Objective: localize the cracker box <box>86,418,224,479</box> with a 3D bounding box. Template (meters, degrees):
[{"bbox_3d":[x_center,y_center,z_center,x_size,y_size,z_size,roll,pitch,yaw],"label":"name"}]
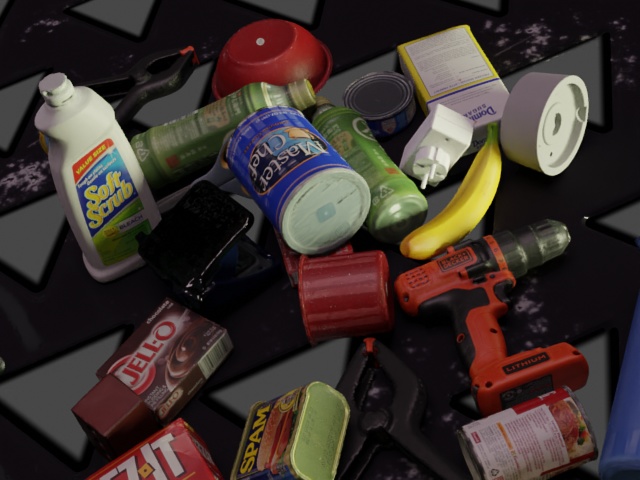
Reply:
[{"bbox_3d":[-0.135,0.280,0.900,0.164,0.072,0.214,-33,49,-6],"label":"cracker box"}]

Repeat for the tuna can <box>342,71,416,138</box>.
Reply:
[{"bbox_3d":[0.071,-0.161,1.271,0.086,0.034,0.086,-8,48,9],"label":"tuna can"}]

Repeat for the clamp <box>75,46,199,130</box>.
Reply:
[{"bbox_3d":[-0.242,-0.206,1.398,0.171,0.039,0.120,-37,55,-23],"label":"clamp"}]

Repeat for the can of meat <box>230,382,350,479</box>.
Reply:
[{"bbox_3d":[-0.025,0.183,0.948,0.084,0.057,0.102,-30,33,42],"label":"can of meat"}]

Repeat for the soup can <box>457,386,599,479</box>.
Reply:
[{"bbox_3d":[0.177,0.175,0.917,0.102,0.068,0.068,-21,47,-3],"label":"soup can"}]

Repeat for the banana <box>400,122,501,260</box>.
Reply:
[{"bbox_3d":[0.143,-0.036,1.115,0.037,0.069,0.197,0,45,45],"label":"banana"}]

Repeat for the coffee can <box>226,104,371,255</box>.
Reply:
[{"bbox_3d":[-0.025,-0.065,1.123,0.102,0.103,0.140,-29,45,-11],"label":"coffee can"}]

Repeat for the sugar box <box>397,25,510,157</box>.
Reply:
[{"bbox_3d":[0.162,-0.176,1.252,0.093,0.048,0.176,-19,51,0],"label":"sugar box"}]

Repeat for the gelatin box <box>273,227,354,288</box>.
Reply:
[{"bbox_3d":[-0.008,0.001,1.150,0.073,0.030,0.089,-18,47,-1],"label":"gelatin box"}]

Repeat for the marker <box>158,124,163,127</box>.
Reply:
[{"bbox_3d":[-0.151,-0.125,1.312,0.121,0.020,0.020,13,54,26],"label":"marker"}]

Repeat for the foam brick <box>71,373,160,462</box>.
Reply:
[{"bbox_3d":[-0.190,0.176,1.013,0.053,0.078,0.051,30,61,35],"label":"foam brick"}]

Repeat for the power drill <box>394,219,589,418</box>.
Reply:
[{"bbox_3d":[0.182,0.070,1.019,0.184,0.057,0.188,-23,44,0],"label":"power drill"}]

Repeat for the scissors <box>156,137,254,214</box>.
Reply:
[{"bbox_3d":[-0.120,-0.051,1.229,0.202,0.096,0.016,-41,13,17],"label":"scissors"}]

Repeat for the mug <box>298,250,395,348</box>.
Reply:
[{"bbox_3d":[0.029,0.053,1.059,0.081,0.093,0.117,-8,6,9],"label":"mug"}]

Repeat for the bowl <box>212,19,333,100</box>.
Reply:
[{"bbox_3d":[-0.067,-0.232,1.361,0.162,0.055,0.162,-8,47,9],"label":"bowl"}]

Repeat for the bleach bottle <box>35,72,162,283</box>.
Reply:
[{"bbox_3d":[-0.242,-0.068,1.127,0.102,0.251,0.068,-27,47,-9],"label":"bleach bottle"}]

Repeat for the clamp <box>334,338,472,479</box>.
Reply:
[{"bbox_3d":[0.065,0.174,0.965,0.165,0.036,0.210,-11,44,18],"label":"clamp"}]

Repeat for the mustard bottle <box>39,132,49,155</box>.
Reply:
[{"bbox_3d":[-0.287,-0.102,1.277,0.058,0.096,0.192,-35,49,-16],"label":"mustard bottle"}]

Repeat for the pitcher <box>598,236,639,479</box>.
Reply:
[{"bbox_3d":[0.327,0.115,0.899,0.149,0.145,0.242,3,53,35],"label":"pitcher"}]

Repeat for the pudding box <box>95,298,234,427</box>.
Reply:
[{"bbox_3d":[-0.156,0.122,1.078,0.090,0.039,0.113,25,59,33],"label":"pudding box"}]
